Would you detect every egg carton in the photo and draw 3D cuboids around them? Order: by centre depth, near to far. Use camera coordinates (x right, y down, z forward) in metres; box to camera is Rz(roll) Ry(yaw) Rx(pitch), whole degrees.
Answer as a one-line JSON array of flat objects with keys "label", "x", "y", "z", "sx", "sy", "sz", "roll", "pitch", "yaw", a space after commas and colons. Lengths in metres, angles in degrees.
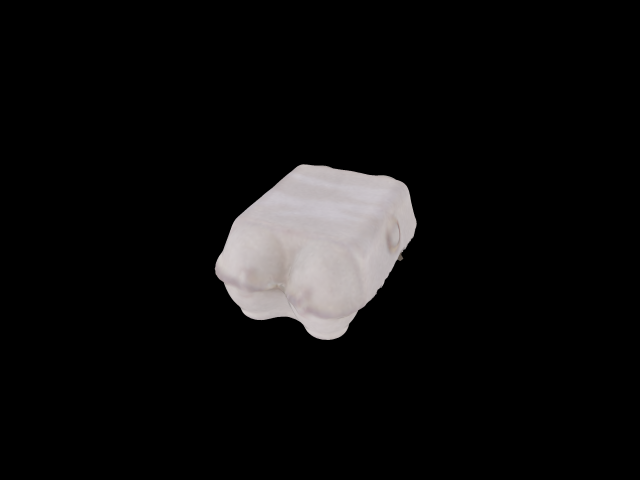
[{"label": "egg carton", "x": 0.004, "y": 0.001, "z": 0.400, "sx": 0.107, "sy": 0.069, "sz": 0.150, "roll": 12, "pitch": 33, "yaw": 20}]
